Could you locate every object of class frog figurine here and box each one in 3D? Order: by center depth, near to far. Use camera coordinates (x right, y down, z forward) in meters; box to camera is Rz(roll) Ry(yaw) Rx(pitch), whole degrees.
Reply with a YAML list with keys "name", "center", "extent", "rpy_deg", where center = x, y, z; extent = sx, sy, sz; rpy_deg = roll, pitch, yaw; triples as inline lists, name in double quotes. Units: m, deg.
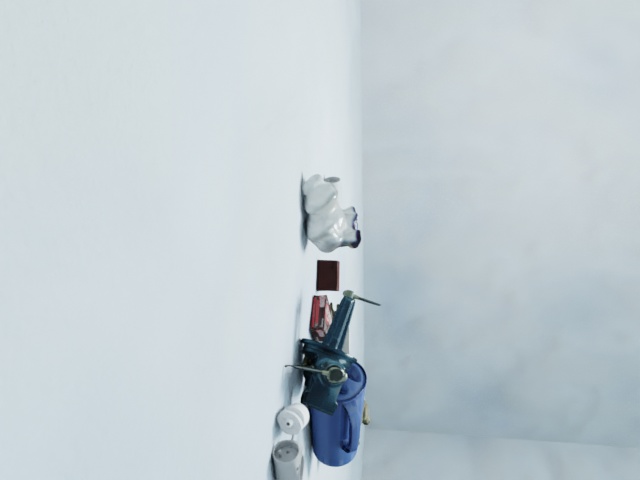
- name: "frog figurine"
  center: [0.003, -0.054, 1.081]
  extent: [0.157, 0.121, 0.140]
  rpy_deg: [38, 52, -33]
